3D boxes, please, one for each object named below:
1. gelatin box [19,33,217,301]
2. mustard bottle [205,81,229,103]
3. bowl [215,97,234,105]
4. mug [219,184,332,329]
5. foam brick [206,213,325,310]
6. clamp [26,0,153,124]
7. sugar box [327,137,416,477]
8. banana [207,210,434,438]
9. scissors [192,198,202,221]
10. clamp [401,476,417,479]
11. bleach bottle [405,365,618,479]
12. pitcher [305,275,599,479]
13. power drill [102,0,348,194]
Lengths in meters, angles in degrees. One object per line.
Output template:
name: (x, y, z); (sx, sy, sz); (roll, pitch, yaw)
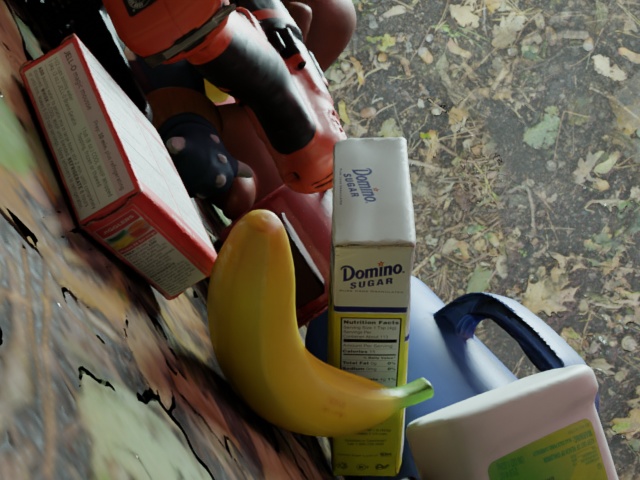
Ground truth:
gelatin box: (-0.081, -0.028, 0.431); (0.089, 0.030, 0.073); (61, 4, 31)
mustard bottle: (-0.124, -0.176, 0.949); (0.096, 0.058, 0.192); (28, 11, -18)
bowl: (-0.073, -0.078, 0.964); (0.162, 0.055, 0.162); (59, 2, -4)
mug: (-0.005, 0.001, 0.711); (0.081, 0.117, 0.093); (54, 23, 0)
foam brick: (-0.031, 0.019, 0.615); (0.051, 0.053, 0.078); (60, 3, -2)
clamp: (-0.130, -0.125, 0.530); (0.120, 0.039, 0.171); (64, -4, -32)
sugar box: (0.026, 0.040, 0.588); (0.093, 0.048, 0.176); (-89, 177, -51)
banana: (-0.010, 0.050, 0.480); (0.037, 0.069, 0.197); (46, -1, 35)
scissors: (-0.087, -0.044, 0.678); (0.202, 0.016, 0.096); (61, 3, 36)
clamp: (0.059, 0.171, 0.442); (0.164, 0.036, 0.210); (60, 1, -14)
bleach bottle: (0.129, 0.197, 0.534); (0.251, 0.102, 0.068); (71, -22, 6)
pitcher: (0.082, 0.113, 0.707); (0.243, 0.149, 0.145); (55, -9, 54)
power drill: (-0.057, -0.127, 0.587); (0.184, 0.057, 0.187); (62, 14, 25)
